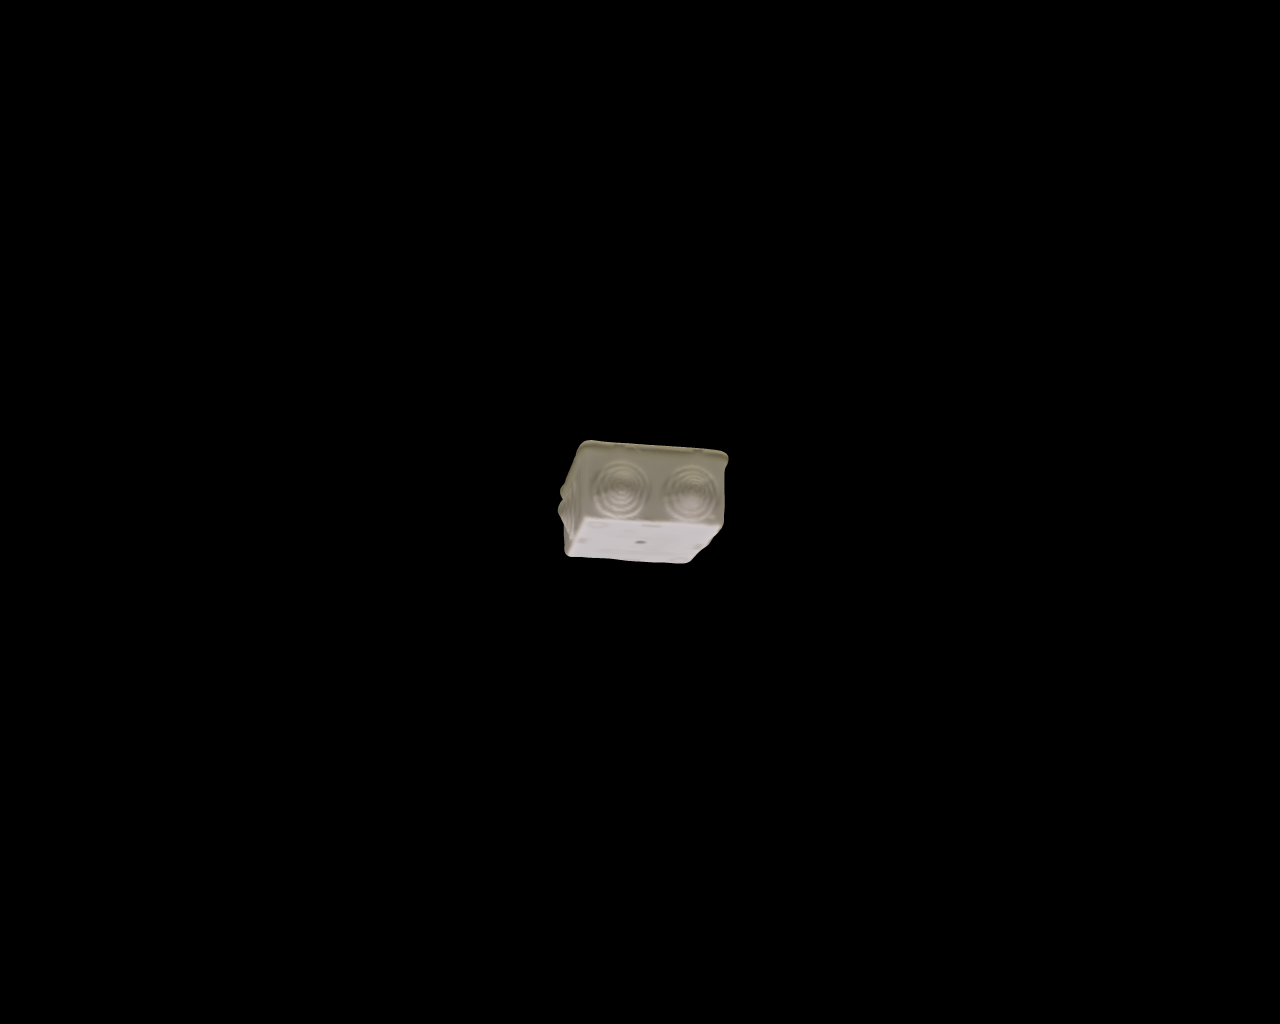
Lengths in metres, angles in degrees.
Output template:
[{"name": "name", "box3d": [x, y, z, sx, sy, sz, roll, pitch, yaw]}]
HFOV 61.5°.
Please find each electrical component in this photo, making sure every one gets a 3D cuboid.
[{"name": "electrical component", "box3d": [0.001, -0.003, 0.650, 0.100, 0.048, 0.099, 4, -19, -12]}]
